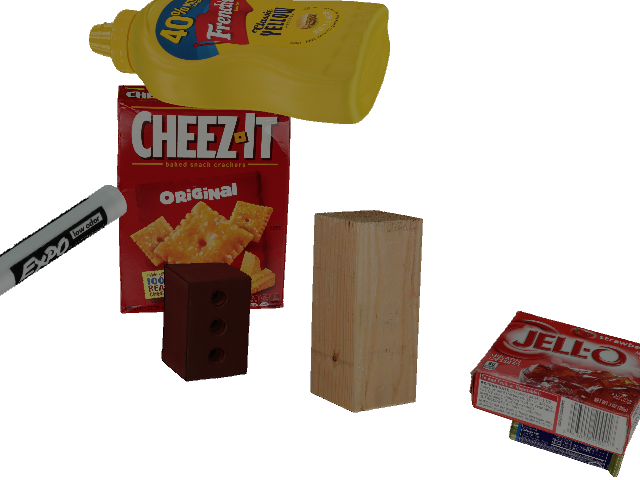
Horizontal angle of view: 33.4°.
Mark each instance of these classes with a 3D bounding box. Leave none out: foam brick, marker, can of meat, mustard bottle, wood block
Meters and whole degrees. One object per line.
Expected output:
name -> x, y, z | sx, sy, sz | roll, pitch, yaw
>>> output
foam brick -> -0.087, 0.059, 0.806 | 0.052, 0.078, 0.051 | -4, 13, -28
marker -> -0.149, 0.007, 0.551 | 0.020, 0.020, 0.120 | 0, 30, 44
can of meat -> 0.199, 0.122, 0.824 | 0.084, 0.057, 0.102 | 15, 40, 16
mustard bottle -> -0.057, -0.121, 0.680 | 0.192, 0.058, 0.096 | 7, 45, 15
wood block -> 0.049, 0.074, 1.187 | 0.090, 0.206, 0.091 | -4, 10, -34

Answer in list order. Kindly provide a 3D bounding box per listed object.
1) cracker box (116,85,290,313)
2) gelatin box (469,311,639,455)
cracker box -> -0.114, -0.038, 1.036 | 0.164, 0.214, 0.072 | 0, 21, -10
gelatin box -> 0.139, 0.077, 0.600 | 0.089, 0.030, 0.073 | 15, 31, 26
